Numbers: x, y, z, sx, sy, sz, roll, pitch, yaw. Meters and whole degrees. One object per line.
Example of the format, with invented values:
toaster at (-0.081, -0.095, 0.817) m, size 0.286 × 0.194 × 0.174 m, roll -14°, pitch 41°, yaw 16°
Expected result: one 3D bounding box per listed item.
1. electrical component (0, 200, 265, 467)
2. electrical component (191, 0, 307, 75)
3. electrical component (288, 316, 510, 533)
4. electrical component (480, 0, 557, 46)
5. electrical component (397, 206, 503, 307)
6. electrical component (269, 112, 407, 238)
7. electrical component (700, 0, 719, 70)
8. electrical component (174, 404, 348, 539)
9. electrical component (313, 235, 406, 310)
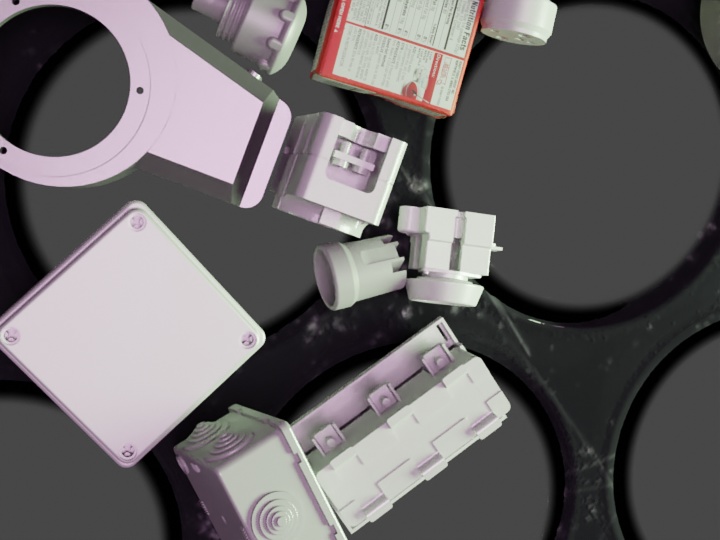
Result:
electrical component at (-0.130, 0.034, 0.608) m, size 0.109 × 0.056 × 0.108 m, roll -43°, pitch 104°, yaw -7°
electrical component at (-0.064, -0.144, 0.613) m, size 0.062 × 0.048 × 0.048 m, roll 24°, pitch 90°, yaw -9°
electrical component at (0.025, 0.097, 0.651) m, size 0.121 × 0.063 × 0.078 m, roll -35°, pitch 103°, yaw -9°
electrical component at (0.099, -0.168, 0.652) m, size 0.045 × 0.045 × 0.055 m, roll 11°, pitch 93°, yaw -15°
electrical component at (0.053, -0.007, 0.657) m, size 0.066 × 0.048 × 0.055 m, roll 7°, pitch 86°, yaw -15°
electrical component at (-0.016, -0.053, 0.611) m, size 0.050 × 0.089 × 0.055 m, roll 20°, pitch 91°, yaw -16°
electrical component at (0.271, -0.165, 0.688) m, size 0.108 × 0.060 × 0.108 m, roll -2°, pitch 96°, yaw -14°
electrical component at (-0.059, 0.130, 0.616) m, size 0.048 × 0.100 × 0.099 m, roll -30°, pitch 103°, yaw -23°
electrical component at (0.000, 0.000, 0.647) m, size 0.046 × 0.040 × 0.040 m, roll -13°, pitch 99°, yaw -18°
